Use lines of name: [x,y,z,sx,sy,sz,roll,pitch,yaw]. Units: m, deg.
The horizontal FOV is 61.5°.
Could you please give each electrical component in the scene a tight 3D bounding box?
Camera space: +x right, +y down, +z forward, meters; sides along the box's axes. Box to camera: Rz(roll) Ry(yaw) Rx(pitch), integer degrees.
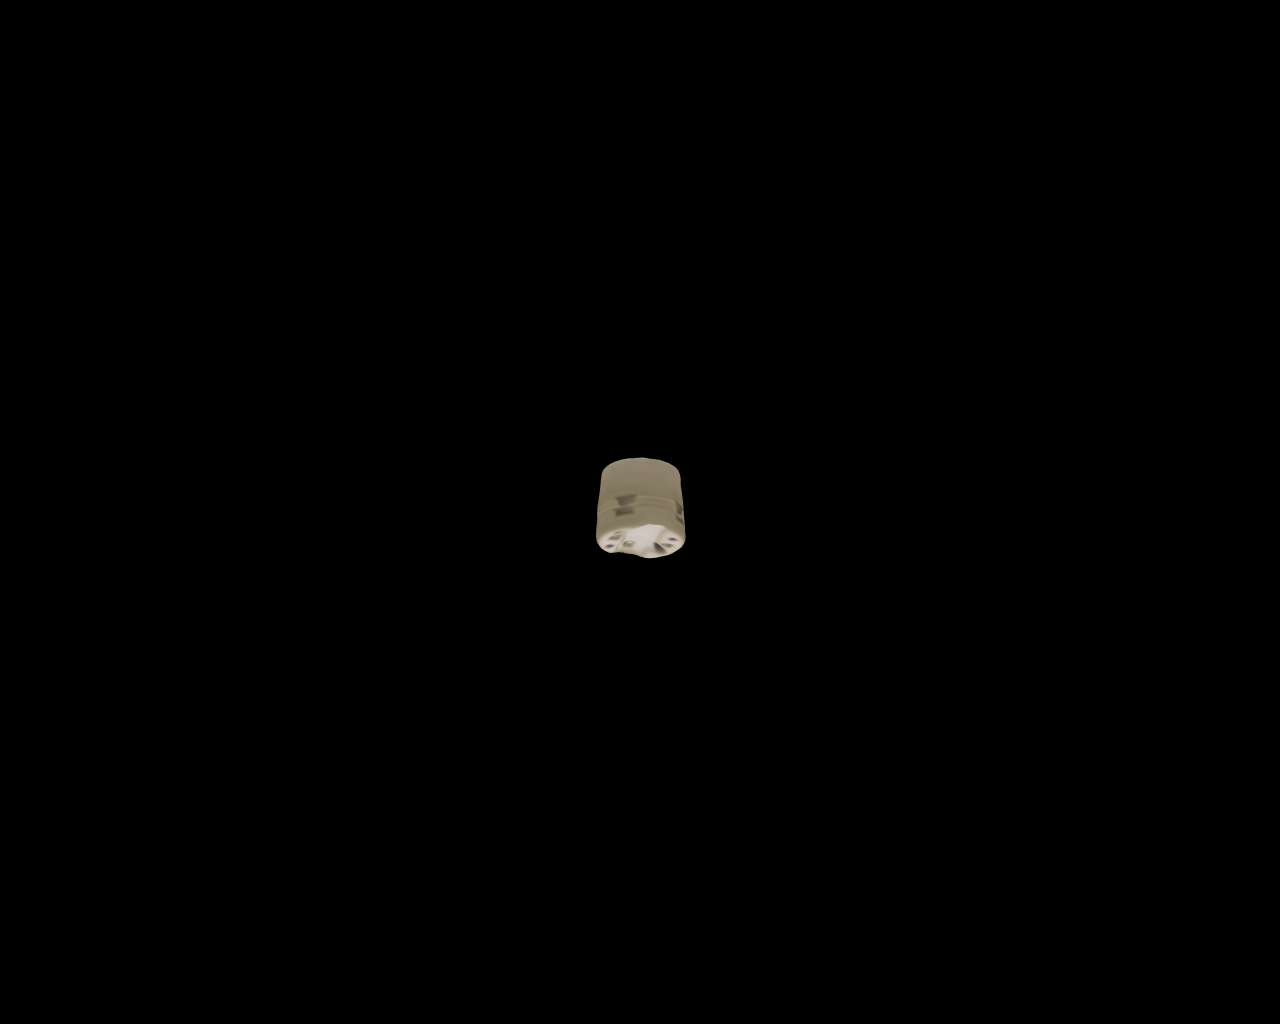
electrical component: [0.001,-0.003,0.650,0.055,0.047,0.055,0,-22,0]
